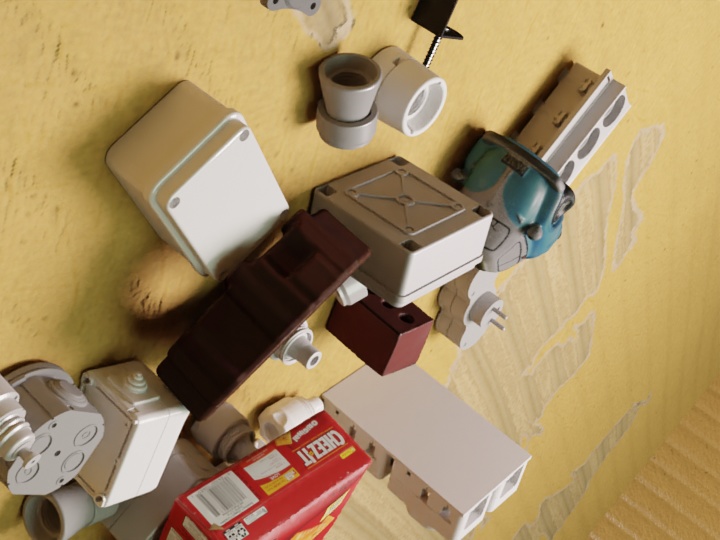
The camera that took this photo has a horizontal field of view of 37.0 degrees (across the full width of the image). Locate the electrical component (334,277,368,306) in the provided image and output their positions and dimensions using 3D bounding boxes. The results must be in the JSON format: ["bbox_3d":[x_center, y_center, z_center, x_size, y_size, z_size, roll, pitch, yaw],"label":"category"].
[{"bbox_3d":[0.000,0.000,0.915,0.055,0.045,0.045,-30,149,-9],"label":"electrical component"}]

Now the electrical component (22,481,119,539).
[{"bbox_3d":[-0.214,0.177,0.807,0.065,0.044,0.044,-13,134,-59],"label":"electrical component"}]

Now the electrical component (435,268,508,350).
[{"bbox_3d":[0.127,0.037,1.141,0.052,0.074,0.138,-36,149,-29],"label":"electrical component"}]

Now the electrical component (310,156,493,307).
[{"bbox_3d":[0.031,-0.034,0.864,0.109,0.109,0.056,-26,140,-42],"label":"electrical component"}]

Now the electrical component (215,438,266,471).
[{"bbox_3d":[-0.106,0.186,0.980,0.083,0.047,0.075,-29,145,-38],"label":"electrical component"}]

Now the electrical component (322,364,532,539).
[{"bbox_3d":[0.061,0.174,1.076,0.105,0.186,0.060,-31,146,-37],"label":"electrical component"}]

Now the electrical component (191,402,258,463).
[{"bbox_3d":[-0.109,0.142,0.906,0.043,0.062,0.043,-38,150,-27],"label":"electrical component"}]

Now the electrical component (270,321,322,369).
[{"bbox_3d":[-0.059,0.057,0.881,0.043,0.062,0.043,-38,150,-27],"label":"electrical component"}]

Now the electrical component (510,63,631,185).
[{"bbox_3d":[0.203,-0.138,1.061,0.121,0.063,0.079,-52,153,-2],"label":"electrical component"}]

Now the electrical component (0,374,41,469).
[{"bbox_3d":[-0.222,0.088,0.649,0.040,0.078,0.040,-44,167,-13],"label":"electrical component"}]

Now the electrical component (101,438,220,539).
[{"bbox_3d":[-0.167,0.183,0.863,0.096,0.061,0.062,-49,162,2],"label":"electrical component"}]

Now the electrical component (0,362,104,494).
[{"bbox_3d":[-0.213,0.105,0.707,0.080,0.051,0.080,-38,150,-27],"label":"electrical component"}]

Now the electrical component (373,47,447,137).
[{"bbox_3d":[0.032,-0.133,0.812,0.055,0.047,0.055,-38,150,-27],"label":"electrical component"}]

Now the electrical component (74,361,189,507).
[{"bbox_3d":[-0.167,0.111,0.775,0.061,0.062,0.096,-9,130,-54],"label":"electrical component"}]

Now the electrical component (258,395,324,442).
[{"bbox_3d":[-0.061,0.137,0.999,0.062,0.043,0.043,-27,144,-43],"label":"electrical component"}]

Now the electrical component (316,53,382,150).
[{"bbox_3d":[-0.008,-0.120,0.767,0.045,0.045,0.055,-35,148,-32],"label":"electrical component"}]

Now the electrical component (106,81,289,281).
[{"bbox_3d":[-0.100,-0.054,0.688,0.078,0.057,0.113,-46,153,-13],"label":"electrical component"}]
